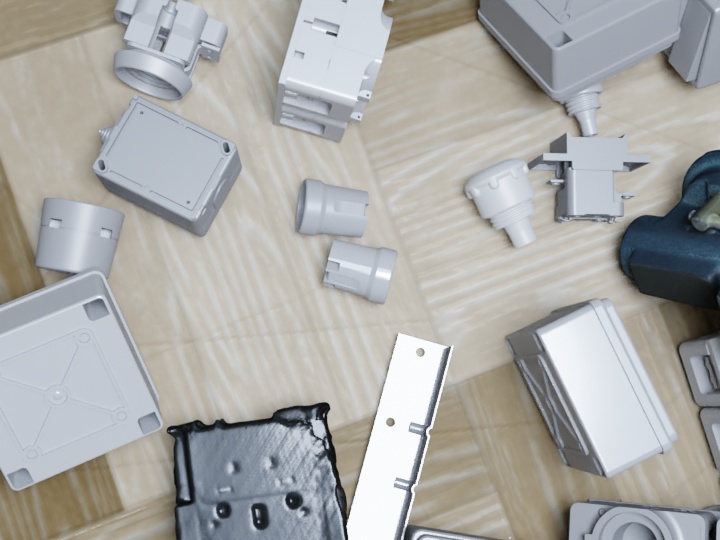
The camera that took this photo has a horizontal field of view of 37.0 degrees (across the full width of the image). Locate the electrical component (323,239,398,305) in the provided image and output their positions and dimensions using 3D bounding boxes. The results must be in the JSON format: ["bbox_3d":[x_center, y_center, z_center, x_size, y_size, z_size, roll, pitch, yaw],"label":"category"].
[{"bbox_3d":[0.000,0.000,0.766,0.046,0.040,0.040,14,81,1],"label":"electrical component"}]

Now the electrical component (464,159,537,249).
[{"bbox_3d":[0.108,-0.047,0.782,0.048,0.048,0.062,-26,93,-9],"label":"electrical component"}]

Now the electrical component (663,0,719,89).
[{"bbox_3d":[0.258,-0.181,0.794,0.061,0.096,0.061,-22,56,-9],"label":"electrical component"}]

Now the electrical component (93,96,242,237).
[{"bbox_3d":[-0.138,-0.073,0.751,0.096,0.061,0.061,26,79,4],"label":"electrical component"}]

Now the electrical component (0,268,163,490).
[{"bbox_3d":[-0.199,0.071,0.704,0.109,0.056,0.108,-23,115,-9],"label":"electrical component"}]

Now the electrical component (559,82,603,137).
[{"bbox_3d":[0.165,-0.130,0.804,0.035,0.035,0.061,-13,87,-8],"label":"electrical component"}]

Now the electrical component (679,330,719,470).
[{"bbox_3d":[0.301,0.111,0.775,0.089,0.061,0.150,-16,85,-8],"label":"electrical component"}]

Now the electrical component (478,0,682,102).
[{"bbox_3d":[0.157,-0.191,0.777,0.109,0.056,0.108,-27,55,-9],"label":"electrical component"}]

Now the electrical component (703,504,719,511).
[{"bbox_3d":[0.256,0.202,0.767,0.045,0.045,0.055,-25,87,-9],"label":"electrical component"}]

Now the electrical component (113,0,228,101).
[{"bbox_3d":[-0.140,-0.157,0.761,0.078,0.058,0.057,19,78,-4],"label":"electrical component"}]

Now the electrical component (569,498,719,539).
[{"bbox_3d":[0.233,0.214,0.707,0.186,0.060,0.105,0,81,27],"label":"electrical component"}]

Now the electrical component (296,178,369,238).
[{"bbox_3d":[-0.020,-0.043,0.769,0.046,0.040,0.040,7,82,-12],"label":"electrical component"}]

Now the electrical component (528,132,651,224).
[{"bbox_3d":[0.169,-0.066,0.792,0.081,0.042,0.063,1,84,-6],"label":"electrical component"}]

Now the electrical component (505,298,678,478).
[{"bbox_3d":[0.155,0.080,0.739,0.056,0.108,0.108,-25,86,-6],"label":"electrical component"}]

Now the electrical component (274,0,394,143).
[{"bbox_3d":[-0.005,-0.194,0.756,0.060,0.105,0.186,16,81,-4],"label":"electrical component"}]

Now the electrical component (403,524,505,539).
[{"bbox_3d":[0.077,0.237,0.736,0.109,0.056,0.108,10,82,-5],"label":"electrical component"}]

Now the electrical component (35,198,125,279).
[{"bbox_3d":[-0.194,-0.021,0.739,0.055,0.055,0.047,10,85,-5],"label":"electrical component"}]
